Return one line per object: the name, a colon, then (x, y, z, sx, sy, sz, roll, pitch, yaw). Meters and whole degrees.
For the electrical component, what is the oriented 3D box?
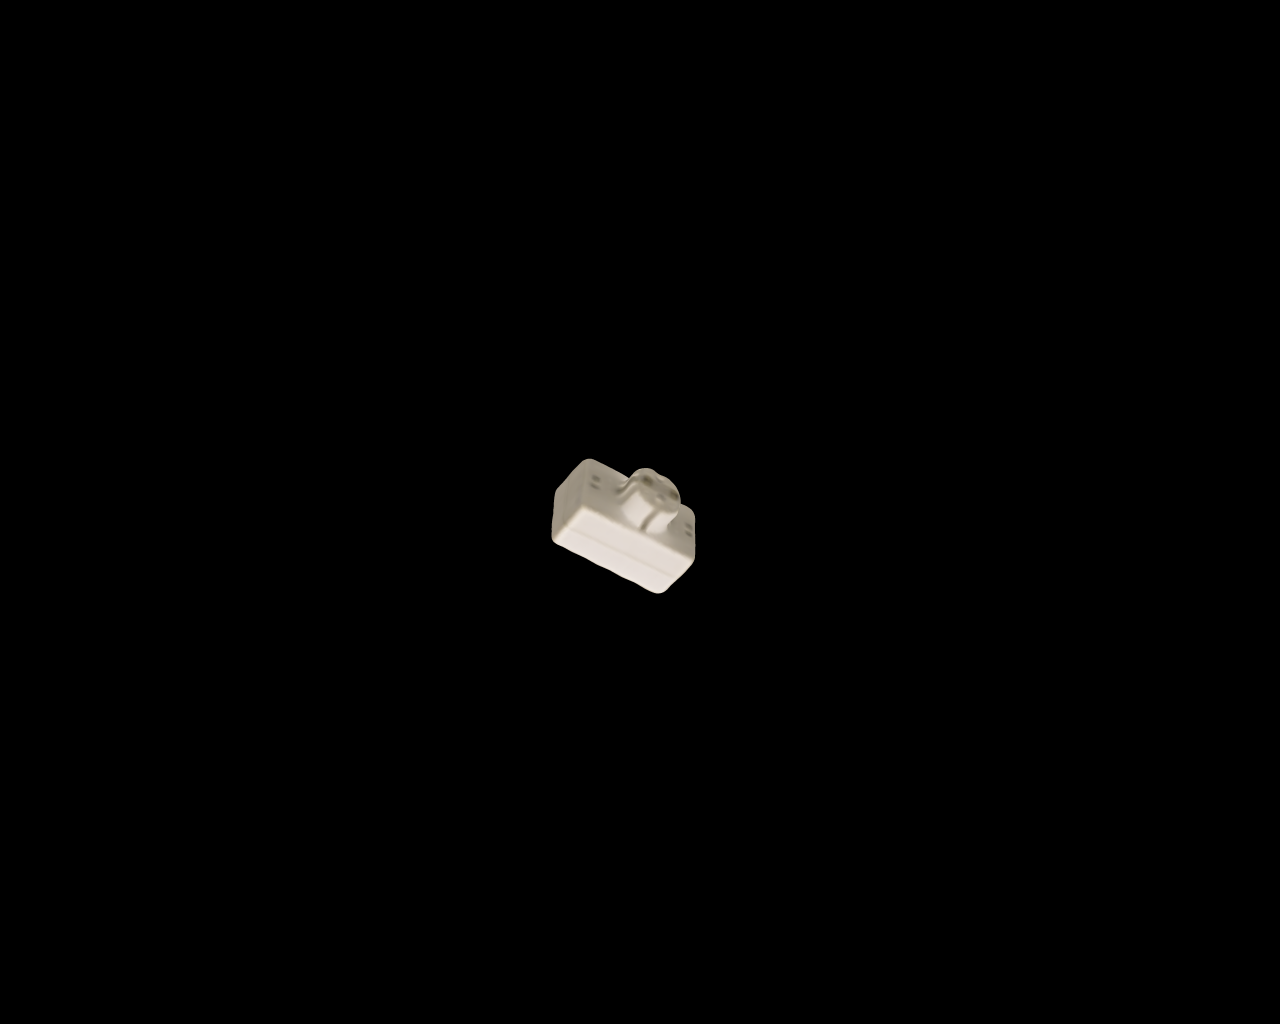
electrical component: (0.001, -0.003, 0.650, 0.083, 0.047, 0.075, 27, -53, -22)
